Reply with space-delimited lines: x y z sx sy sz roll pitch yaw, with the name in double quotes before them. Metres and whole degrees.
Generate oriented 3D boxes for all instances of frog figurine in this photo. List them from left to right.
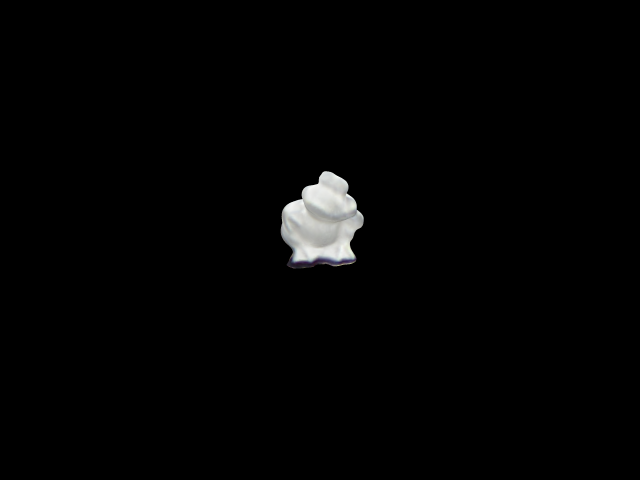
"frog figurine" 0.003 -0.043 0.850 0.137 0.156 0.125 6 24 14
